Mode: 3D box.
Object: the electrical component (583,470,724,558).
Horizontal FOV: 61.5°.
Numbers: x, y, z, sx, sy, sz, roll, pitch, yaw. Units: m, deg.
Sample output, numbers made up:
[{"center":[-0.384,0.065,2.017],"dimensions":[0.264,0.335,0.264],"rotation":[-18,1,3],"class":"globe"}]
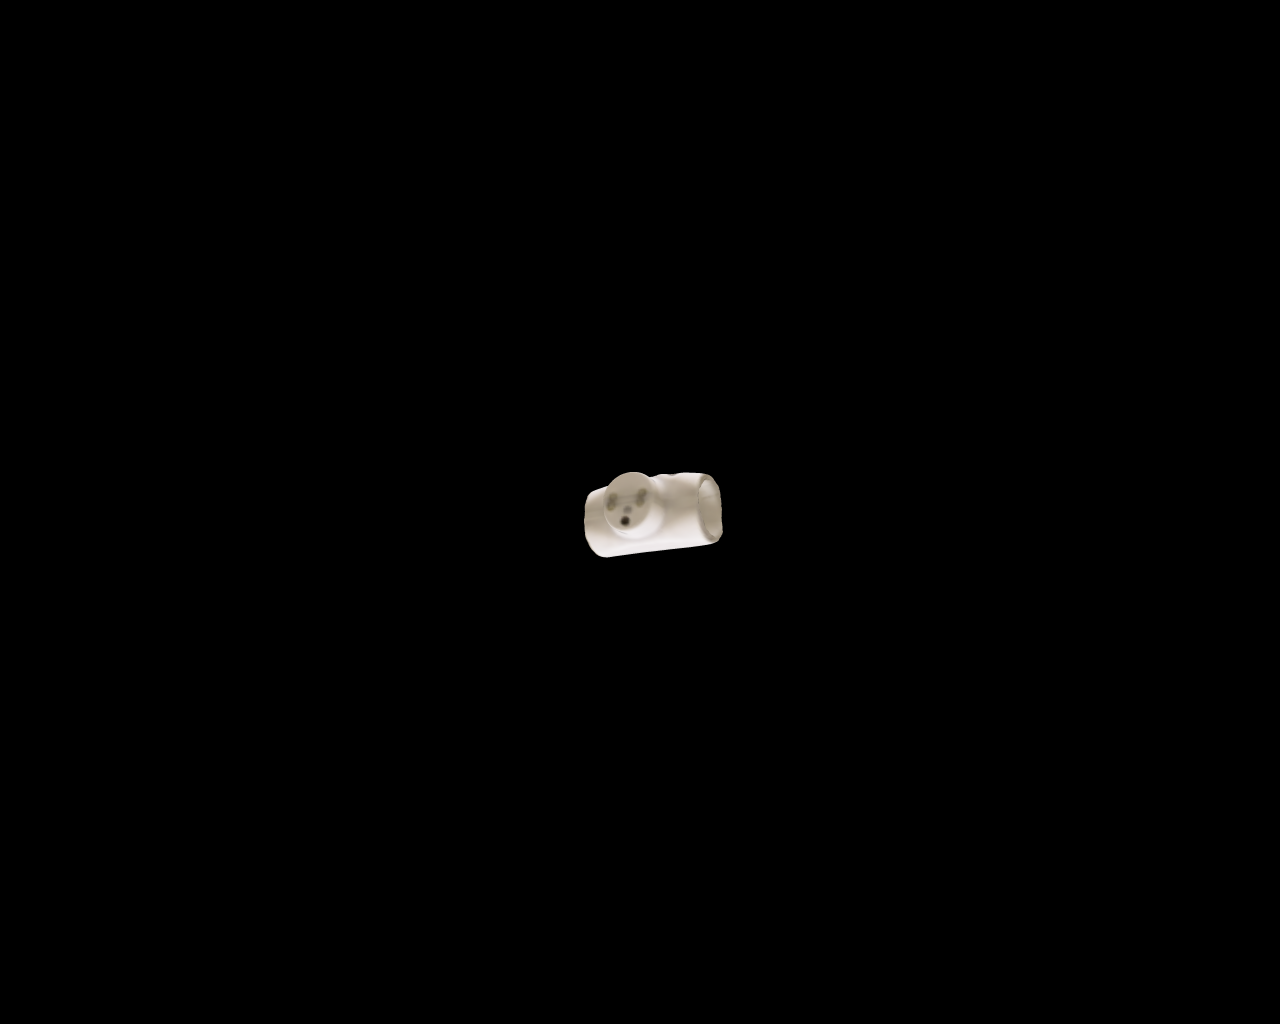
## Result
[{"center":[0.001,-0.003,0.650],"dimensions":[0.077,0.044,0.079],"rotation":[-8,-19,25],"class":"electrical component"}]
